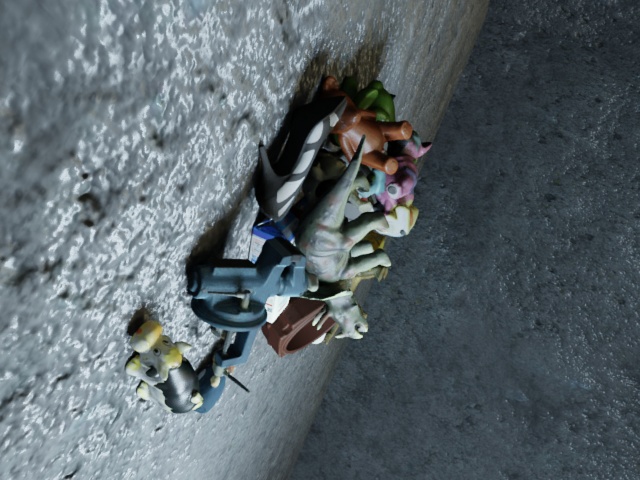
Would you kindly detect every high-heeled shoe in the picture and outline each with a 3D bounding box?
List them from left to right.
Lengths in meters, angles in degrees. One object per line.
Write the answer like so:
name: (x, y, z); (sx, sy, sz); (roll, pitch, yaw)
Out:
high-heeled shoe: (-0.021, -0.144, 0.938); (0.249, 0.086, 0.145); (-39, 132, -30)

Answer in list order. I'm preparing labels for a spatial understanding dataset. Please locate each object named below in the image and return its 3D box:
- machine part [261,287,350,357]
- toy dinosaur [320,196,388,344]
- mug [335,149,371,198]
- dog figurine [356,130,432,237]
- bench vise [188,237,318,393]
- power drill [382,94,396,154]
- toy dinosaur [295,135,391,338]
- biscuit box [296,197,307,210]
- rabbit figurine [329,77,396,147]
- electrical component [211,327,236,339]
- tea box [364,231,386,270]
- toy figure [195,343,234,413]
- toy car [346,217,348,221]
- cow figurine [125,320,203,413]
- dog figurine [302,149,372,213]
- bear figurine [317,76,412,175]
machine part: (-0.030, 0.167, 1.213); (0.201, 0.087, 0.201); (-31, 156, -20)
toy dinosaur: (0.091, 0.076, 1.550); (0.471, 0.199, 0.105); (-64, 165, -12)
mug: (0.063, -0.145, 1.200); (0.081, 0.107, 0.109); (-23, -153, 35)
dog figurine: (0.178, -0.137, 1.184); (0.219, 0.109, 0.191); (-54, 135, -38)
bench vise: (-0.114, 0.112, 0.860); (0.223, 0.129, 0.240); (-4, 119, -46)
power drill: (0.143, -0.271, 1.385); (0.232, 0.086, 0.207); (-44, 147, -56)
toy dinosaur: (0.020, 0.005, 0.975); (0.192, 0.131, 0.404); (-25, 131, -14)
biscuit box: (0.001, -0.083, 1.226); (0.203, 0.063, 0.059); (-53, 159, -50)
rabbit figurine: (0.090, -0.268, 1.175); (0.170, 0.121, 0.158); (-40, 148, -36)
electrical component: (-0.160, 0.135, 0.990); (0.102, 0.045, 0.078); (-61, -166, -18)
tea box: (0.082, 0.007, 1.463); (0.098, 0.170, 0.068); (-46, 155, -54)
toy figure: (-0.192, 0.248, 1.007); (0.057, 0.064, 0.154); (58, 39, -27)
toy car: (-0.003, -0.004, 1.245); (0.109, 0.103, 0.162); (115, -3, -48)
cow figurine: (-0.209, 0.181, 0.740); (0.068, 0.098, 0.167); (-51, 159, -35)
dog figurine: (0.005, -0.135, 1.059); (0.121, 0.191, 0.172); (-24, 140, -1)
bear figurine: (0.075, -0.224, 1.049); (0.195, 0.132, 0.120); (36, 75, -52)
